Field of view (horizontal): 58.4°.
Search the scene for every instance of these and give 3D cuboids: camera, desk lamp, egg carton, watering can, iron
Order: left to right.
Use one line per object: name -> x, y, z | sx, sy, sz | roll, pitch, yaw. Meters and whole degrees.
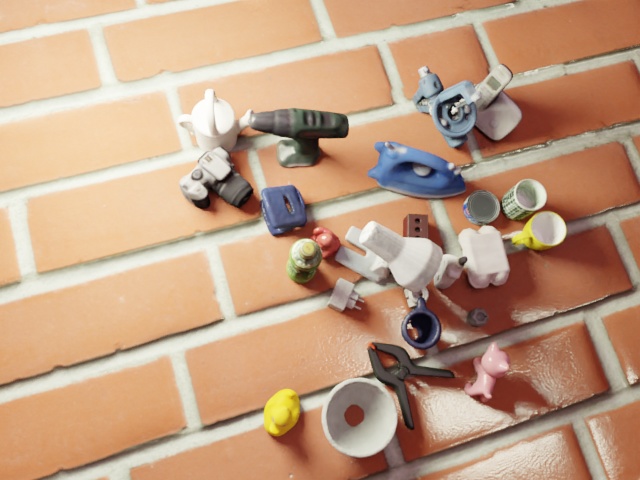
watering can -> -0.238, -0.281, 1.331 | 0.173, 0.194, 0.101 | -22, 79, -11
camera -> -0.235, -0.131, 1.343 | 0.137, 0.100, 0.143 | 40, 75, 4
desk lamp -> 0.151, 0.034, 1.289 | 0.203, 0.213, 0.118 | 27, 75, 1
iron -> 0.254, -0.177, 1.390 | 0.258, 0.141, 0.119 | 14, 75, -3
egg carton -> 0.398, 0.041, 1.391 | 0.107, 0.069, 0.150 | -10, 78, -9

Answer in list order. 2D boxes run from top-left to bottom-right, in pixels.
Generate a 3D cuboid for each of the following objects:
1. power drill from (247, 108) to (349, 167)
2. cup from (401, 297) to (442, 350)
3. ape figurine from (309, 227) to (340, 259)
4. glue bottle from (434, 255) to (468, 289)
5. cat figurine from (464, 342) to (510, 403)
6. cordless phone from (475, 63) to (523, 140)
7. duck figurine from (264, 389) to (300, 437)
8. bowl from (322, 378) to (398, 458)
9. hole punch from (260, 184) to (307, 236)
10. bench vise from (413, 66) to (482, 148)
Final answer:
power drill -> -0.052, -0.242, 1.336 | 0.230, 0.208, 0.075 | -6, 77, -8
cup -> 0.223, 0.195, 1.319 | 0.092, 0.095, 0.118 | 3, 76, -6
ape figurine -> 0.012, 0.005, 1.343 | 0.076, 0.092, 0.078 | 12, 75, -3
glue bottle -> 0.306, 0.063, 1.321 | 0.037, 0.173, 0.078 | 13, 75, -3
cat figurine -> 0.389, 0.302, 1.301 | 0.067, 0.117, 0.128 | 20, 75, -1
cordless phone -> 0.449, -0.347, 1.433 | 0.147, 0.185, 0.094 | 44, 76, 5
duck figurine -> -0.081, 0.376, 1.243 | 0.077, 0.086, 0.105 | 27, 75, 1
bowl -> 0.083, 0.390, 1.265 | 0.167, 0.074, 0.167 | 2, 76, -6
hole punch -> -0.085, -0.078, 1.352 | 0.101, 0.091, 0.108 | -18, 79, -11
bench vise -> 0.305, -0.341, 1.397 | 0.207, 0.219, 0.121 | 40, 75, 4
